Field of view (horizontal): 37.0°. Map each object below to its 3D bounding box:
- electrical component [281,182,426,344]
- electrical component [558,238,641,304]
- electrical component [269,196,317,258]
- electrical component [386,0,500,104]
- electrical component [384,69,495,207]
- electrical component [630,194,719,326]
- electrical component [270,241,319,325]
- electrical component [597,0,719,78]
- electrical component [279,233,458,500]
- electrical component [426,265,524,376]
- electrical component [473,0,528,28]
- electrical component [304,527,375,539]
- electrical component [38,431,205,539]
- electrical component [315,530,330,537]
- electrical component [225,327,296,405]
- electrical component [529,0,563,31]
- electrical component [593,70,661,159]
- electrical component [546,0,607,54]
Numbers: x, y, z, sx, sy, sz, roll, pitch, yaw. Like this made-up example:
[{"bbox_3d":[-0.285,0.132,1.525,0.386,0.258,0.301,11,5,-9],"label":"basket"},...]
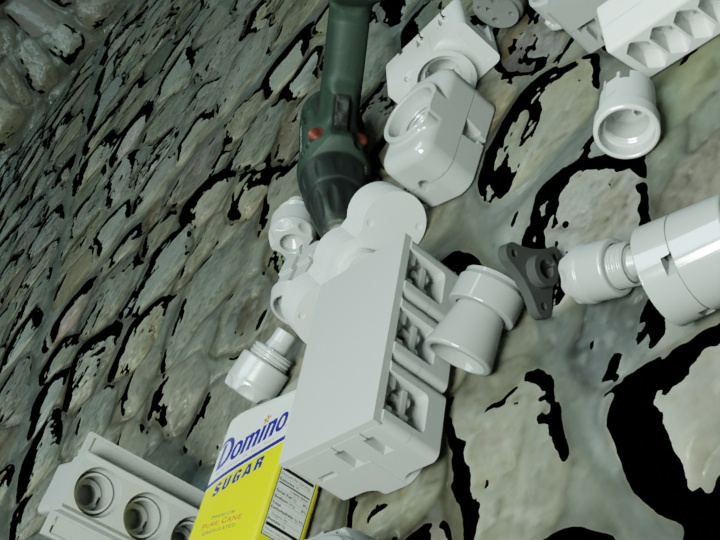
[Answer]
[{"bbox_3d":[0.000,0.000,0.815,0.138,0.052,0.074,-54,26,1],"label":"electrical component"},{"bbox_3d":[0.142,-0.002,0.597,0.061,0.035,0.035,-17,44,48],"label":"electrical component"},{"bbox_3d":[-0.060,-0.043,0.981,0.043,0.043,0.062,-39,28,29],"label":"electrical component"},{"bbox_3d":[0.069,-0.174,0.915,0.089,0.050,0.055,-41,28,26],"label":"electrical component"},{"bbox_3d":[0.059,-0.106,0.838,0.054,0.059,0.095,-22,40,48],"label":"electrical component"},{"bbox_3d":[0.170,-0.006,0.534,0.047,0.055,0.055,-29,35,35],"label":"electrical component"},{"bbox_3d":[-0.044,0.014,0.883,0.066,0.048,0.055,-27,29,43],"label":"electrical component"},{"bbox_3d":[0.197,-0.181,0.686,0.083,0.047,0.075,-32,52,39],"label":"electrical component"},{"bbox_3d":[0.012,0.064,0.704,0.089,0.062,0.150,-32,33,38],"label":"electrical component"},{"bbox_3d":[0.072,0.031,0.664,0.045,0.045,0.055,0,58,60],"label":"electrical component"},{"bbox_3d":[0.123,-0.239,0.911,0.045,0.045,0.055,-14,47,53],"label":"electrical component"},{"bbox_3d":[-0.010,0.182,0.577,0.080,0.080,0.051,-55,20,-1],"label":"electrical component"},{"bbox_3d":[-0.170,0.184,0.796,0.063,0.121,0.078,-22,40,52],"label":"electrical component"},{"bbox_3d":[-0.033,0.191,0.645,0.077,0.043,0.079,-54,25,1],"label":"electrical component"},{"bbox_3d":[-0.075,0.076,0.861,0.062,0.043,0.043,-56,26,-8],"label":"electrical component"},{"bbox_3d":[0.146,-0.218,0.825,0.048,0.062,0.048,-40,29,27],"label":"electrical component"},{"bbox_3d":[0.167,-0.098,0.670,0.040,0.040,0.046,-34,26,36],"label":"electrical component"},{"bbox_3d":[0.180,-0.206,0.760,0.089,0.056,0.050,-29,35,42],"label":"electrical component"}]
